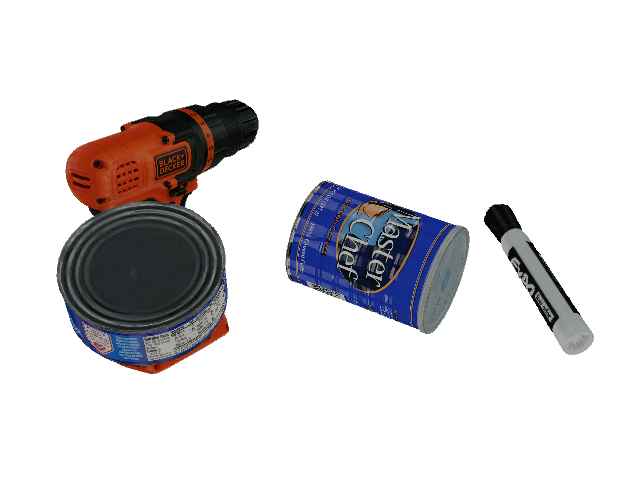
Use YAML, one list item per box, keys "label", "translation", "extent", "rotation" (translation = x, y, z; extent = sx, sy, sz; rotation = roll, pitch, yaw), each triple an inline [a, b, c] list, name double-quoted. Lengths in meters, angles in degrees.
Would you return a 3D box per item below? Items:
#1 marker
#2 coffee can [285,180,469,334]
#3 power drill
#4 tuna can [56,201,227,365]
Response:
- label: "marker"
  translation: [0.127, 0.019, 0.634]
  extent: [0.020, 0.020, 0.121]
  rotation: [0, 40, -20]
- label: "coffee can"
  translation: [0.053, 0.014, 0.986]
  extent: [0.140, 0.103, 0.102]
  rotation: [20, 7, 20]
- label: "power drill"
  translation: [-0.111, -0.007, 0.817]
  extent: [0.057, 0.188, 0.184]
  rotation: [15, 27, 35]
- label: "tuna can"
  translation: [-0.091, 0.022, 0.556]
  extent: [0.086, 0.086, 0.034]
  rotation: [0, -40, 0]
